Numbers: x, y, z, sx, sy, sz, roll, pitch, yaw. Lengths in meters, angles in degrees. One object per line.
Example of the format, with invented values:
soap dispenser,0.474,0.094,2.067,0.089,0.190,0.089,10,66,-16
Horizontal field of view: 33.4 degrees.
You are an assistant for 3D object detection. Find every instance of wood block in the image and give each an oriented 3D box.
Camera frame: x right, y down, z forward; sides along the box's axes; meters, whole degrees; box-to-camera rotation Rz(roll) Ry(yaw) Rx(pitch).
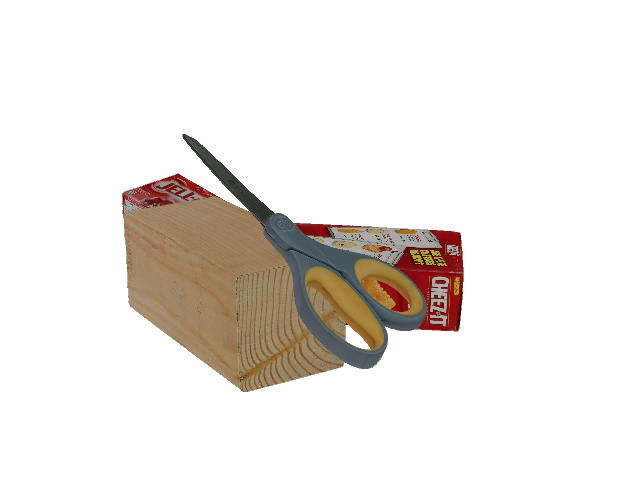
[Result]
wood block,-0.073,0.034,0.840,0.090,0.090,0.206,-11,19,-30

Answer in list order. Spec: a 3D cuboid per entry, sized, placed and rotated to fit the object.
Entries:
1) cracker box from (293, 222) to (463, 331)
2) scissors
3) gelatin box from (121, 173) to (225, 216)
cracker box,0.041,0.037,1.129,0.214,0.072,0.164,4,16,6
scissors,-0.006,-0.002,0.671,0.096,0.016,0.202,-6,48,-36
gelatin box,-0.138,-0.029,1.042,0.089,0.030,0.073,30,37,32
